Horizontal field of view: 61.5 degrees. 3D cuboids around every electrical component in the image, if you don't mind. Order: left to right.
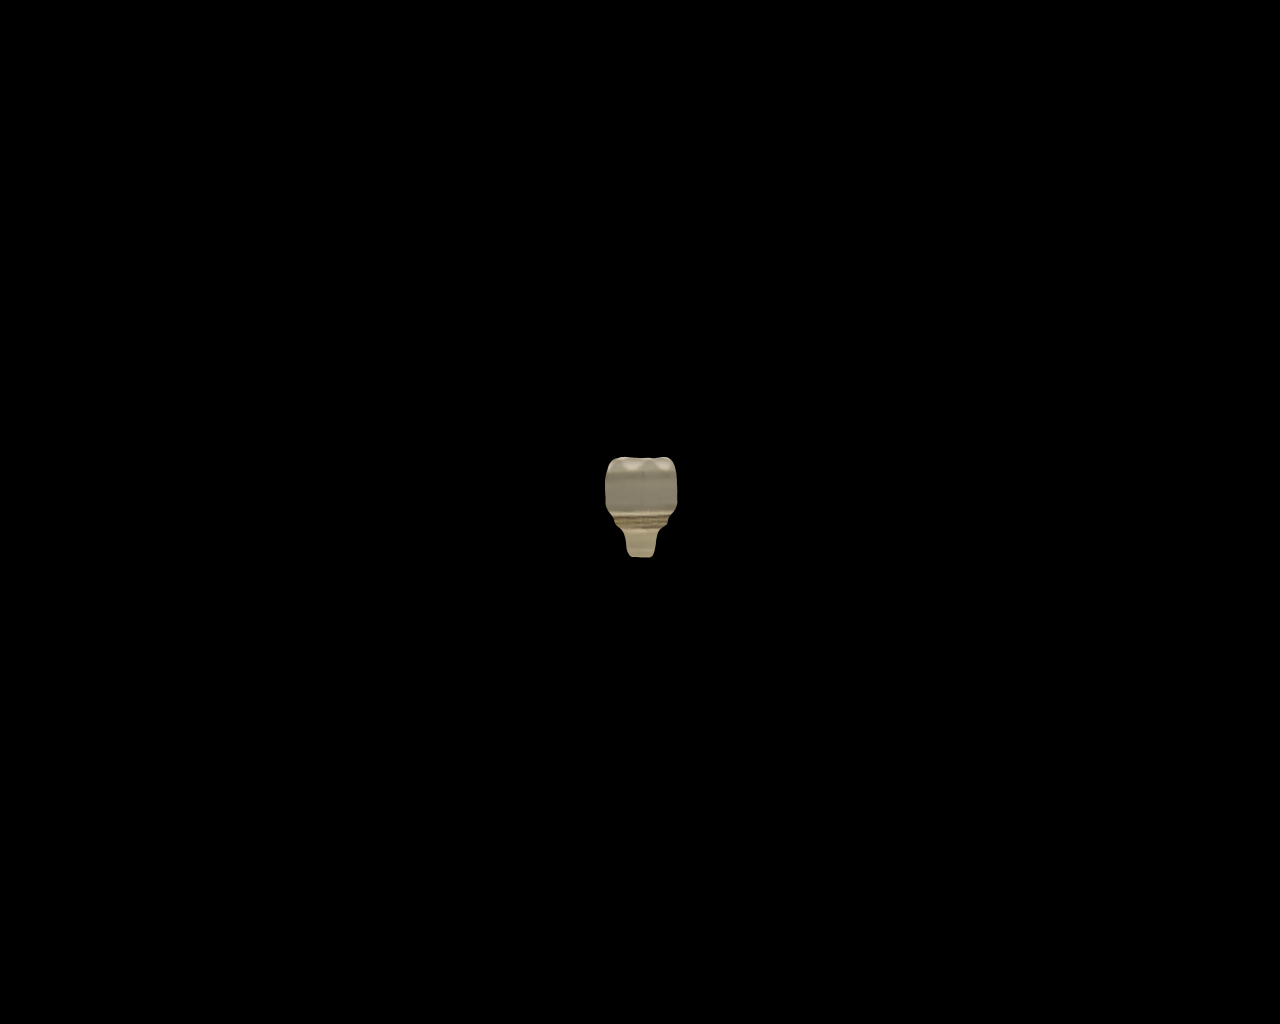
[{"bbox_3d":[0.001,-0.003,0.650,0.043,0.062,0.043,0,0,0],"label":"electrical component"}]
